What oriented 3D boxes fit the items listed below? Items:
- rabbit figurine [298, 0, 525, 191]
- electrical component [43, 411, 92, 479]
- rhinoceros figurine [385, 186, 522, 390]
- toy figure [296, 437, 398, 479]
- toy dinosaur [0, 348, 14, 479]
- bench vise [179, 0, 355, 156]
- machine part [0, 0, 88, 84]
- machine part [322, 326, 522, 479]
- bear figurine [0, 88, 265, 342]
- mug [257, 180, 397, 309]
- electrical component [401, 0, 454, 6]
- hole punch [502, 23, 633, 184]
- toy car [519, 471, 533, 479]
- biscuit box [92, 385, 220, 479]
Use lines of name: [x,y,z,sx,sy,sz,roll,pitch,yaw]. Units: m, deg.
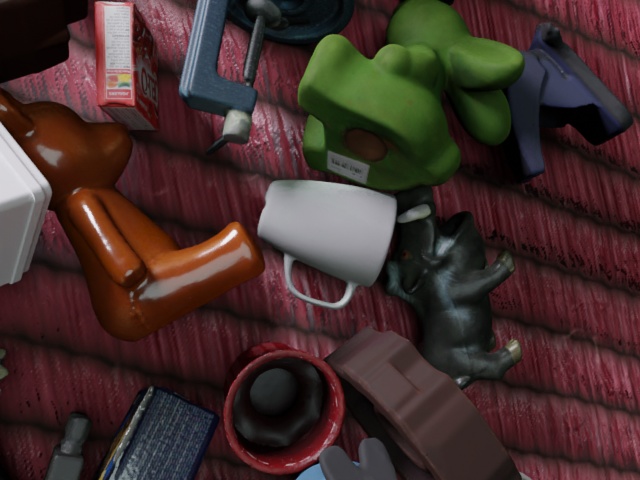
rabbit figurine: [0.079,-0.133,0.431,0.159,0.121,0.170,19,65,19]
electrical component: [-0.193,0.177,0.399,0.021,0.063,0.094,18,70,-22]
rhinoceros figurine: [0.114,0.041,0.491,0.112,0.073,0.190,-14,94,-4]
toy figure: [0.005,0.224,0.390,0.082,0.089,0.180,14,126,-9]
toy dinosaur: [-0.271,0.208,0.363,0.192,0.131,0.404,-27,105,-22]
bench vise: [-0.068,-0.194,0.418,0.223,0.129,0.240,12,77,-18]
machine part: [-0.276,-0.198,0.349,0.201,0.087,0.201,-30,82,-27]
machine part: [0.076,0.146,0.427,0.056,0.179,0.179,-38,98,-15]
bear figurine: [-0.147,-0.029,0.400,0.132,0.120,0.195,-28,89,-20]
mug: [-0.001,-0.001,0.459,0.107,0.081,0.109,18,90,-3]
electrical component: [0.101,-0.271,0.459,0.058,0.134,0.115,-30,94,-14]
hole punch: [0.197,-0.115,0.488,0.092,0.142,0.116,-37,82,15]
toy car: [0.109,0.262,0.479,0.202,0.073,0.056,-18,97,-15]
biscuit box: [-0.148,0.211,0.387,0.063,0.059,0.202,32,60,-16]
